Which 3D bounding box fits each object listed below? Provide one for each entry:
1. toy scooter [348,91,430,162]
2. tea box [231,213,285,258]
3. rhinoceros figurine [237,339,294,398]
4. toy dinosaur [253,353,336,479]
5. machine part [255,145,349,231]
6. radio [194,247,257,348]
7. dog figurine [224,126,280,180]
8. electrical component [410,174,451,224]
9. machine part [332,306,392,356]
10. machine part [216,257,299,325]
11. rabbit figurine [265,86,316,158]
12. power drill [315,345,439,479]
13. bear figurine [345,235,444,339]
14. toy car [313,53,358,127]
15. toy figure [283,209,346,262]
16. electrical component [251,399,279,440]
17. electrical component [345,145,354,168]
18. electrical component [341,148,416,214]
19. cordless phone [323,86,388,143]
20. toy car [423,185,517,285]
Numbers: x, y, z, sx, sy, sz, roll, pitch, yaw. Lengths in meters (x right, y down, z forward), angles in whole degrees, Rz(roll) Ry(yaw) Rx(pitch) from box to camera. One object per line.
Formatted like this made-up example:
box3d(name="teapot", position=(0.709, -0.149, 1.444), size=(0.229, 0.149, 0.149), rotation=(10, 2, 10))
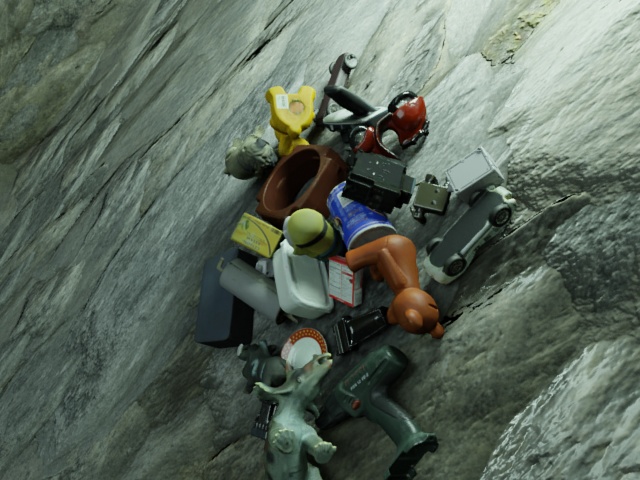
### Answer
box3d(name="toy scooter", position=(0.161, -0.215, 1.124), size=(0.184, 0.075, 0.135), rotation=(-36, 81, 3))
box3d(name="tea box", position=(-0.136, -0.007, 1.218), size=(0.098, 0.169, 0.068), rotation=(27, 87, 2))
box3d(name="rhinoceros figurine", position=(-0.123, 0.267, 1.127), size=(0.190, 0.073, 0.112), rotation=(3, 90, 61))
box3d(name="toy dinosaur", position=(-0.050, 0.406, 0.969), size=(0.192, 0.131, 0.404), rotation=(-162, 74, -71))
box3d(name="machine part", position=(-0.040, -0.115, 1.230), size=(0.201, 0.087, 0.201), rotation=(15, 69, 52))
box3d(name="radio", position=(-0.228, 0.144, 1.306), size=(0.131, 0.073, 0.229), rotation=(-18, 57, 36))
box3d(name="dog figurine", position=(-0.185, -0.195, 1.338), size=(0.172, 0.121, 0.191), rotation=(-45, 12, 18))
box3d(name="electrical component", position=(0.214, -0.081, 1.044), size=(0.078, 0.045, 0.102), rotation=(9, 77, 20))
box3d(name="machine part", position=(0.081, 0.170, 1.042), size=(0.139, 0.039, 0.084), rotation=(-29, 48, 30))
box3d(name="machine part", position=(-0.139, 0.113, 1.196), size=(0.243, 0.079, 0.079), rotation=(30, 91, 21))
box3d(name="rabbit figurine", position=(-0.069, -0.285, 1.344), size=(0.173, 0.122, 0.162), rotation=(146, 110, -73))
box3d(name="power drill", position=(0.098, 0.315, 0.934), size=(0.232, 0.086, 0.207), rotation=(-55, 37, 17))
box3d(name="bear figurine", position=(0.140, 0.094, 0.974), size=(0.132, 0.120, 0.196), rotation=(-30, 58, 33))
box3d(name="toy car", position=(0.039, -0.369, 1.331), size=(0.089, 0.053, 0.202), rotation=(0, 70, 58))
box3d(name="toy figure", position=(-0.003, -0.007, 1.102), size=(0.089, 0.180, 0.082), rotation=(-42, 50, 16))
box3d(name="electrical component", position=(-0.095, 0.381, 1.072), size=(0.048, 0.074, 0.119), rotation=(0, 73, 42))
box3d(name="electrical component", position=(0.086, -0.190, 1.223), size=(0.094, 0.021, 0.063), rotation=(21, 85, 45))
box3d(name="electrical component", position=(0.120, -0.115, 1.065), size=(0.115, 0.134, 0.058), rotation=(-71, -2, -45))
box3d(name="cordless phone", position=(0.050, -0.287, 1.189), size=(0.147, 0.184, 0.088), rotation=(12, 83, 44))
box3d(name="toy car", position=(0.264, -0.011, 0.955), size=(0.201, 0.056, 0.074), rotation=(-50, 40, 10))
